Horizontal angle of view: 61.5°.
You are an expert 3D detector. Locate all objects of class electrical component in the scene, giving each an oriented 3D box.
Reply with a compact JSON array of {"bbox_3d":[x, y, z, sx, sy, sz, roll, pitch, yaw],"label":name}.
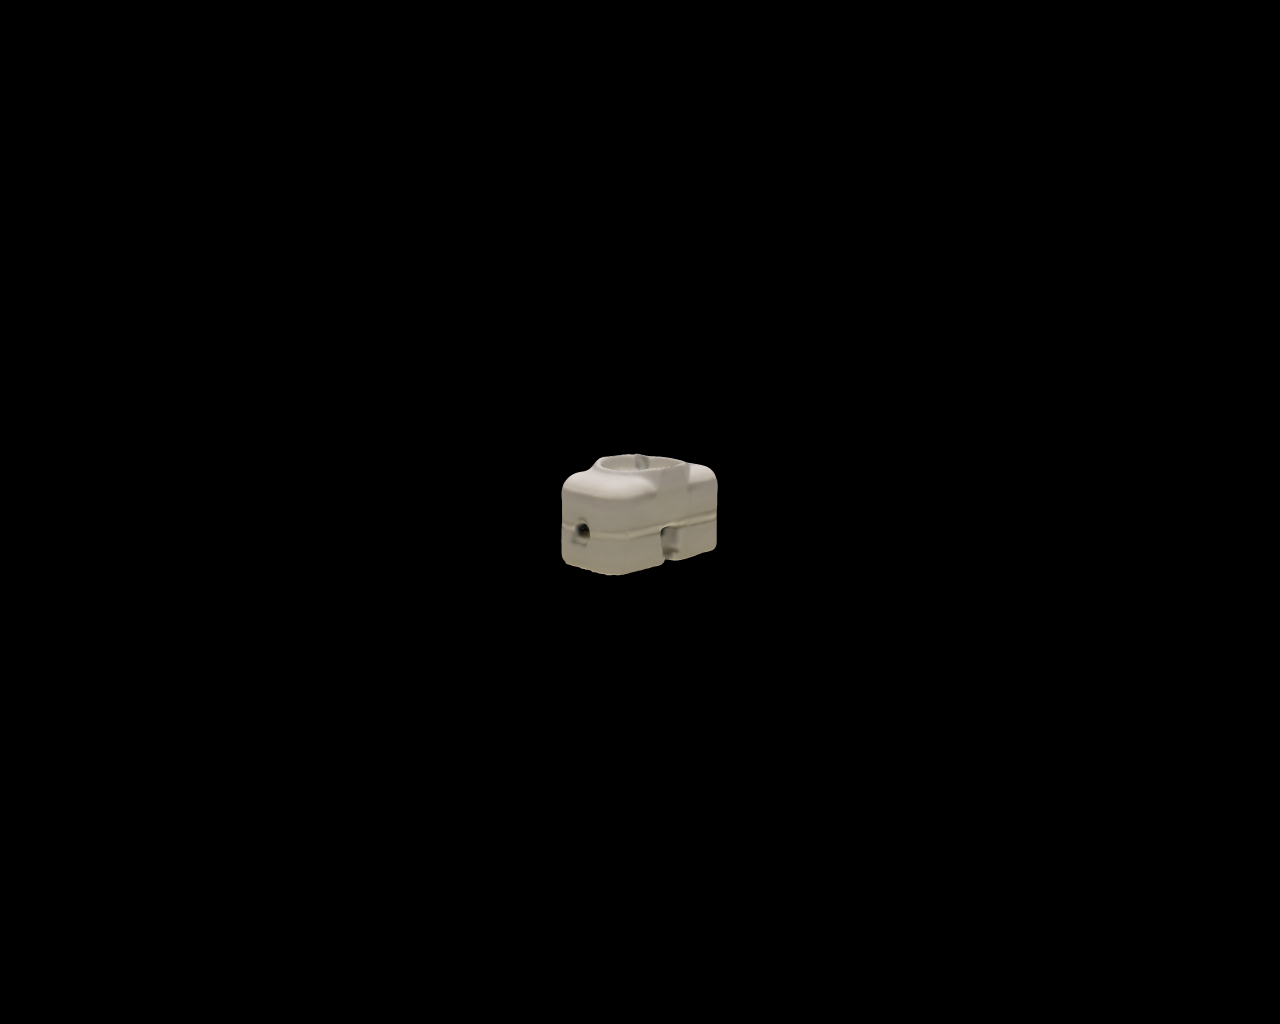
[{"bbox_3d":[0.001,-0.003,0.650,0.095,0.059,0.054,-11,17,-42],"label":"electrical component"}]
